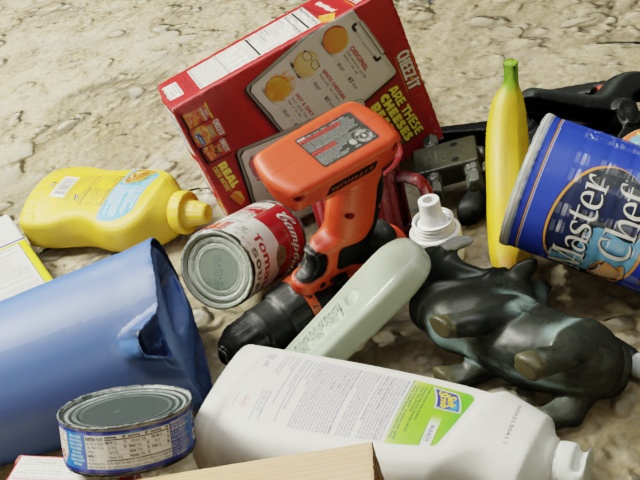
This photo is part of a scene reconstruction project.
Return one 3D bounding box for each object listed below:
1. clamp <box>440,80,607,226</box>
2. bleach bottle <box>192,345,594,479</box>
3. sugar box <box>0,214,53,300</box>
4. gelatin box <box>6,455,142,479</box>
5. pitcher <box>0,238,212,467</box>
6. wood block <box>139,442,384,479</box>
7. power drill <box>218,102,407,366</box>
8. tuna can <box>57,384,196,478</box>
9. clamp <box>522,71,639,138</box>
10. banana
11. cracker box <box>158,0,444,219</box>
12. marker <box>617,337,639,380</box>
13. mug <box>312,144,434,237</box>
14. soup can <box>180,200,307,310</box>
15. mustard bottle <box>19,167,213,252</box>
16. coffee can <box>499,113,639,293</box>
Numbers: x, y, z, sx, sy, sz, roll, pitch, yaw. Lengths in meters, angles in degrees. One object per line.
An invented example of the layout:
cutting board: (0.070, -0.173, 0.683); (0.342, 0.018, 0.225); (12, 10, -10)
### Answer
clamp: (0.184, -0.088, 0.979); (0.210, 0.036, 0.164); (-20, 35, 0)
bleach bottle: (0.047, 0.133, 0.695); (0.251, 0.068, 0.102); (7, 44, 26)
sugar box: (-0.300, 0.043, 0.984); (0.093, 0.048, 0.176); (-28, 32, -17)
gelatin box: (-0.152, 0.177, 0.701); (0.089, 0.073, 0.030); (-3, 36, 19)
pitcher: (-0.209, 0.098, 0.807); (0.243, 0.149, 0.145); (-19, 49, 1)
wood block: (-0.059, 0.195, 0.622); (0.206, 0.090, 0.091); (-11, 33, 8)
power drill: (-0.005, 0.001, 0.798); (0.184, 0.188, 0.057); (-34, 58, -25)
tuna can: (-0.122, 0.120, 0.680); (0.086, 0.034, 0.086); (-5, 9, 1)
clamp: (0.254, -0.110, 0.939); (0.171, 0.120, 0.039); (-34, -5, -30)
banana: (0.154, -0.047, 0.882); (0.037, 0.069, 0.198); (-5, 69, 19)
cracker box: (-0.016, -0.116, 0.963); (0.213, 0.164, 0.072); (-30, 35, -6)
marker: (0.234, 0.096, 0.707); (0.020, 0.020, 0.121); (-31, 36, -21)
mug: (0.044, -0.036, 0.920); (0.117, 0.081, 0.093); (3, 38, 26)
soup can: (-0.062, 0.011, 0.880); (0.069, 0.068, 0.102); (1, 15, 24)
mustard bottle: (-0.189, -0.030, 1.029); (0.192, 0.058, 0.096); (3, 40, 27)
coffee can: (0.213, -0.021, 0.772); (0.140, 0.103, 0.102); (21, 44, 14)
